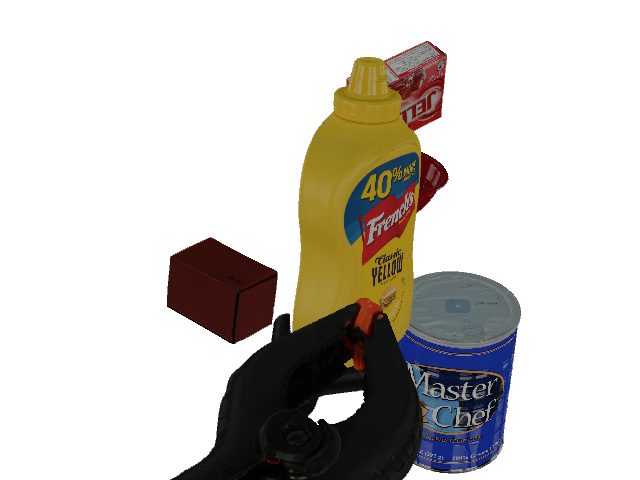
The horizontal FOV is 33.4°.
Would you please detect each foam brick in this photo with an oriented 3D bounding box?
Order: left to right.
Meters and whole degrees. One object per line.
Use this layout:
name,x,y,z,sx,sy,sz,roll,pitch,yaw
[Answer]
foam brick,-0.083,0.041,0.890,0.078,0.051,0.052,26,33,30

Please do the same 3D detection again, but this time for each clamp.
clamp,-0.022,0.147,1.107,0.165,0.036,0.209,17,28,23
clamp,-0.002,0.090,0.391,0.120,0.039,0.171,26,50,18

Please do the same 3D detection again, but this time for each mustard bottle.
mustard bottle,0.025,-0.020,0.674,0.058,0.192,0.096,21,30,36

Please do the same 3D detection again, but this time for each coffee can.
coffee can,0.112,0.112,0.912,0.103,0.140,0.103,0,31,0

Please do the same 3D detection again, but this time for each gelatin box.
gelatin box,0.065,-0.121,0.916,0.089,0.030,0.073,-27,-34,-20

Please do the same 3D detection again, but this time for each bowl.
bowl,0.060,-0.062,1.205,0.162,0.055,0.162,7,26,-4
